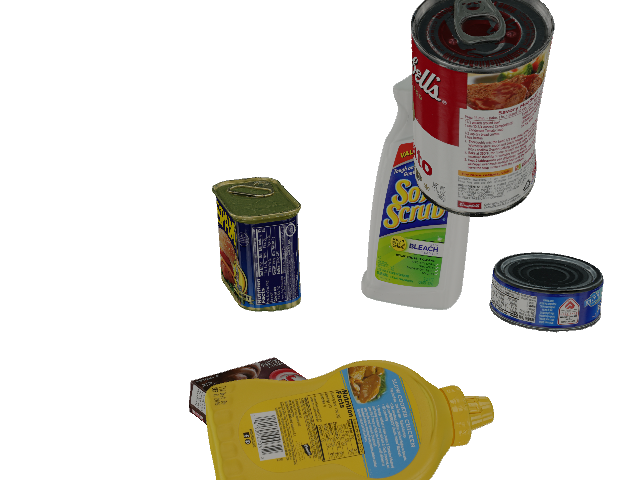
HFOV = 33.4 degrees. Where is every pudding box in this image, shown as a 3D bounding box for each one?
[{"bbox_3d":[-0.059,0.159,1.046,0.113,0.039,0.090,-13,29,-41],"label":"pudding box"}]

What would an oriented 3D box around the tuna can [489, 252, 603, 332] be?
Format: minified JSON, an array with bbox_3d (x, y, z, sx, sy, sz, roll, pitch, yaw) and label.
[{"bbox_3d":[0.176,0.039,0.831,0.086,0.034,0.086,1,20,0],"label":"tuna can"}]

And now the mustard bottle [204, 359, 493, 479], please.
[{"bbox_3d":[0.023,0.129,0.714,0.191,0.096,0.058,-9,-33,-10],"label":"mustard bottle"}]

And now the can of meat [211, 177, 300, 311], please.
[{"bbox_3d":[-0.052,0.003,0.875,0.057,0.084,0.102,-8,21,-16],"label":"can of meat"}]

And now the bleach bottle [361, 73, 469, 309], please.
[{"bbox_3d":[0.093,-0.060,1.012,0.103,0.251,0.068,9,29,18],"label":"bleach bottle"}]

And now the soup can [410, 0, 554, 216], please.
[{"bbox_3d":[0.081,-0.070,0.546,0.068,0.068,0.102,0,-42,6],"label":"soup can"}]
